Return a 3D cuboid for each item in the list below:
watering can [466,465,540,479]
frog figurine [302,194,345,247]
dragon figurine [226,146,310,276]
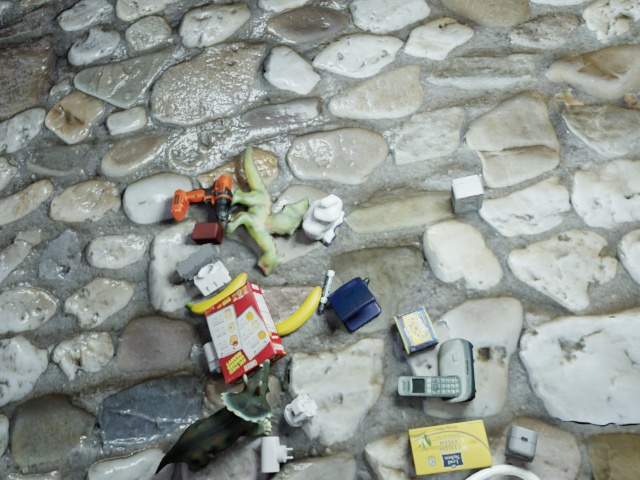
[{"bbox_3d":[0.335,0.618,1.050,0.349,0.102,0.228,-25,63,-12],"label":"watering can"},{"bbox_3d":[0.004,-0.073,1.443,0.138,0.156,0.124,-45,63,-9],"label":"frog figurine"},{"bbox_3d":[-0.149,-0.097,1.545,0.243,0.120,0.417,9,69,-1],"label":"dragon figurine"}]
